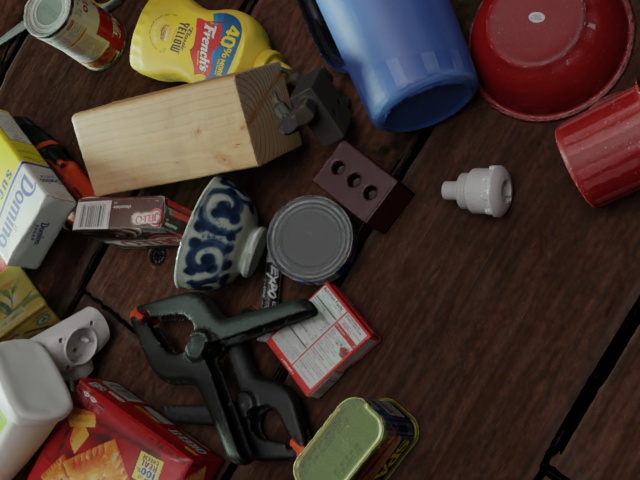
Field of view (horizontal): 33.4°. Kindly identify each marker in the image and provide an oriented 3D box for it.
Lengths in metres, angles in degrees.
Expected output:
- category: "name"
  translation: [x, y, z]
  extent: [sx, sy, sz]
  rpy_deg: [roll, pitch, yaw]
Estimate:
- category: "marker"
  translation: [-0.048, 0.042, 1.072]
  extent: [0.020, 0.020, 0.121]
  rpy_deg: [0, 78, 26]

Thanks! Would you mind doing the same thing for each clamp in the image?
- category: "clamp"
  translation: [-0.102, 0.099, 1.041]
  extent: [0.210, 0.036, 0.164]
  rpy_deg: [29, 89, 37]
- category: "clamp"
  translation: [-0.068, 0.153, 1.047]
  extent: [0.172, 0.039, 0.120]
  rpy_deg: [23, 93, 29]

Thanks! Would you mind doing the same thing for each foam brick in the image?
- category: "foam brick"
  translation: [0.042, -0.052, 1.031]
  extent: [0.078, 0.051, 0.053]
  rpy_deg: [39, 96, 28]

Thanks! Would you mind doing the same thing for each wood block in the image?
- category: "wood block"
  translation: [-0.137, -0.111, 1.082]
  extent: [0.206, 0.090, 0.090]
  rpy_deg: [-8, 103, 31]

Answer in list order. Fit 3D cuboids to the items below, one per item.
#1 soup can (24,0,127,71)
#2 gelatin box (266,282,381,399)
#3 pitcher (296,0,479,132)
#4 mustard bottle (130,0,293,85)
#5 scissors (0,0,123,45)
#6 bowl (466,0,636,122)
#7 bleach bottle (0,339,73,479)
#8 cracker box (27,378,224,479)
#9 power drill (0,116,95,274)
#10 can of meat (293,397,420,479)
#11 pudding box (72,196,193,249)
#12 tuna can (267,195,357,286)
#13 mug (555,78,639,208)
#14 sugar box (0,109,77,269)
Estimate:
- category: "soup can"
  translation: [-0.274, -0.239, 1.197]
  extent: [0.069, 0.102, 0.068]
  rpy_deg: [-6, 75, 24]
- category: "gelatin box"
  translation: [0.003, 0.097, 1.029]
  extent: [0.089, 0.030, 0.073]
  rpy_deg: [-44, 63, 9]
- category: "pitcher"
  translation: [0.056, -0.226, 1.032]
  extent: [0.145, 0.149, 0.243]
  rpy_deg: [-21, 73, 4]
- category: "mustard bottle"
  translation: [-0.110, -0.199, 1.134]
  extent: [0.192, 0.058, 0.096]
  rpy_deg: [22, 91, 27]
- category: "scissors"
  translation: [-0.303, -0.271, 1.267]
  extent: [0.202, 0.016, 0.096]
  rpy_deg: [-43, 64, 11]
- category: "bowl"
  translation: [0.204, -0.194, 0.984]
  extent: [0.162, 0.055, 0.162]
  rpy_deg: [-6, 76, 24]
- category: "bleach bottle"
  translation: [-0.342, 0.216, 1.111]
  extent: [0.103, 0.067, 0.251]
  rpy_deg: [56, 129, 28]
- category: "cracker box"
  translation: [-0.218, 0.270, 1.072]
  extent: [0.164, 0.072, 0.214]
  rpy_deg: [29, 93, 28]
- category: "power drill"
  translation: [-0.345, -0.030, 1.209]
  extent: [0.185, 0.057, 0.188]
  rpy_deg: [43, 99, 30]
- category: "can of meat"
  translation: [0.032, 0.190, 0.963]
  extent: [0.057, 0.083, 0.102]
  rpy_deg: [40, 97, 27]
- category: "pudding box"
  translation: [-0.185, -0.017, 1.111]
  extent: [0.114, 0.090, 0.039]
  rpy_deg: [1, 77, 27]
- category: "tuna can"
  translation: [-0.007, 0.001, 1.043]
  extent: [0.086, 0.033, 0.086]
  rpy_deg: [-2, 79, 12]
- category: "mug"
  translation: [0.255, -0.087, 0.924]
  extent: [0.082, 0.093, 0.117]
  rpy_deg: [-27, 37, 23]
- category: "sugar box"
  translation: [-0.336, -0.059, 1.146]
  extent: [0.176, 0.048, 0.093]
  rpy_deg: [47, 111, 36]
